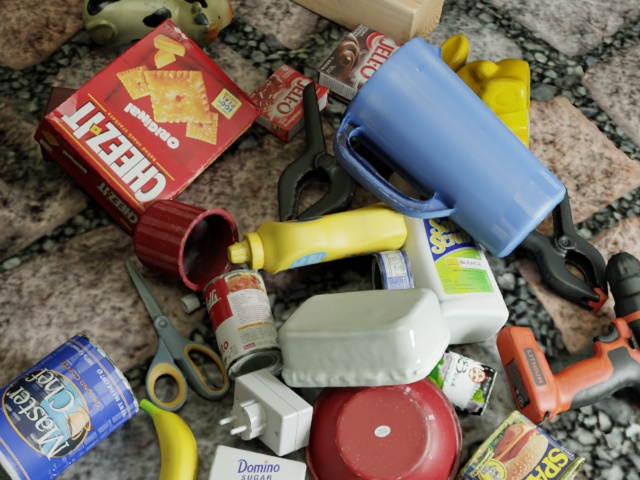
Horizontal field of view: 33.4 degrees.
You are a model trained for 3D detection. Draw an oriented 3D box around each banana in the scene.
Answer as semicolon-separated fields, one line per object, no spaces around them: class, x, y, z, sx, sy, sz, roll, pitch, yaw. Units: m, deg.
banana;-0.156;0.249;1.043;0.070;0.037;0.197;-5;53;13

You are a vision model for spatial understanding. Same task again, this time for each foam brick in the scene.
foam brick;-0.304;-0.138;1.289;0.051;0.053;0.078;6;56;0

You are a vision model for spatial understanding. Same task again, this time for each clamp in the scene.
clamp;0.266;0.010;1.234;0.120;0.039;0.171;-16;58;-14
clamp;0.004;-0.093;1.268;0.165;0.036;0.210;29;72;25

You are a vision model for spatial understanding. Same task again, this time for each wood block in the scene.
wood block;0.057;-0.342;1.434;0.206;0.090;0.090;31;59;16

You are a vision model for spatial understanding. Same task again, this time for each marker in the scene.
marker;-0.101;0.046;1.196;0.121;0.020;0.020;-30;62;-22

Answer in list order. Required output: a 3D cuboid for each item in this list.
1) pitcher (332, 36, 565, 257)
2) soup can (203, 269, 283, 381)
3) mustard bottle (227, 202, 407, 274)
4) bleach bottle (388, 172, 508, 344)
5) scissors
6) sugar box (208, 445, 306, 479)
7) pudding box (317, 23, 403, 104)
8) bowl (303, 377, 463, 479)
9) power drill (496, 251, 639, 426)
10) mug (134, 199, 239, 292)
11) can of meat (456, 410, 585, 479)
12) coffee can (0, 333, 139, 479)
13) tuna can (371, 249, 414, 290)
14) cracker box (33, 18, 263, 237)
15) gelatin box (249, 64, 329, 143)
pitcher;0.141;-0.091;1.175;0.243;0.149;0.144;44;21;8
soup can;-0.079;0.092;1.136;0.068;0.068;0.102;-13;58;-13
mustard bottle;-0.008;0.001;1.177;0.191;0.096;0.058;-10;85;-17
bleach bottle;0.126;-0.003;1.214;0.102;0.068;0.251;1;51;-25
scissors;-0.180;0.108;1.148;0.096;0.016;0.202;-37;65;-26
sugar box;-0.075;0.290;1.012;0.093;0.048;0.176;12;51;3
pudding box;0.061;-0.221;1.381;0.090;0.039;0.113;28;58;15
bowl;0.061;0.196;1.054;0.162;0.055;0.162;-1;71;3
power drill;0.289;0.111;1.140;0.187;0.057;0.184;-12;68;-10
mug;-0.142;0.001;1.181;0.082;0.093;0.117;17;14;35
can of meat;0.199;0.232;1.065;0.084;0.057;0.102;38;61;23
coffee can;-0.264;0.173;1.045;0.140;0.103;0.103;-38;66;-26
tuna can;0.079;0.054;1.162;0.033;0.086;0.086;-6;56;-5
cracker box;-0.197;-0.136;1.250;0.164;0.072;0.213;45;60;-4
gelatin box;-0.043;-0.174;1.346;0.073;0.030;0.089;33;60;18
